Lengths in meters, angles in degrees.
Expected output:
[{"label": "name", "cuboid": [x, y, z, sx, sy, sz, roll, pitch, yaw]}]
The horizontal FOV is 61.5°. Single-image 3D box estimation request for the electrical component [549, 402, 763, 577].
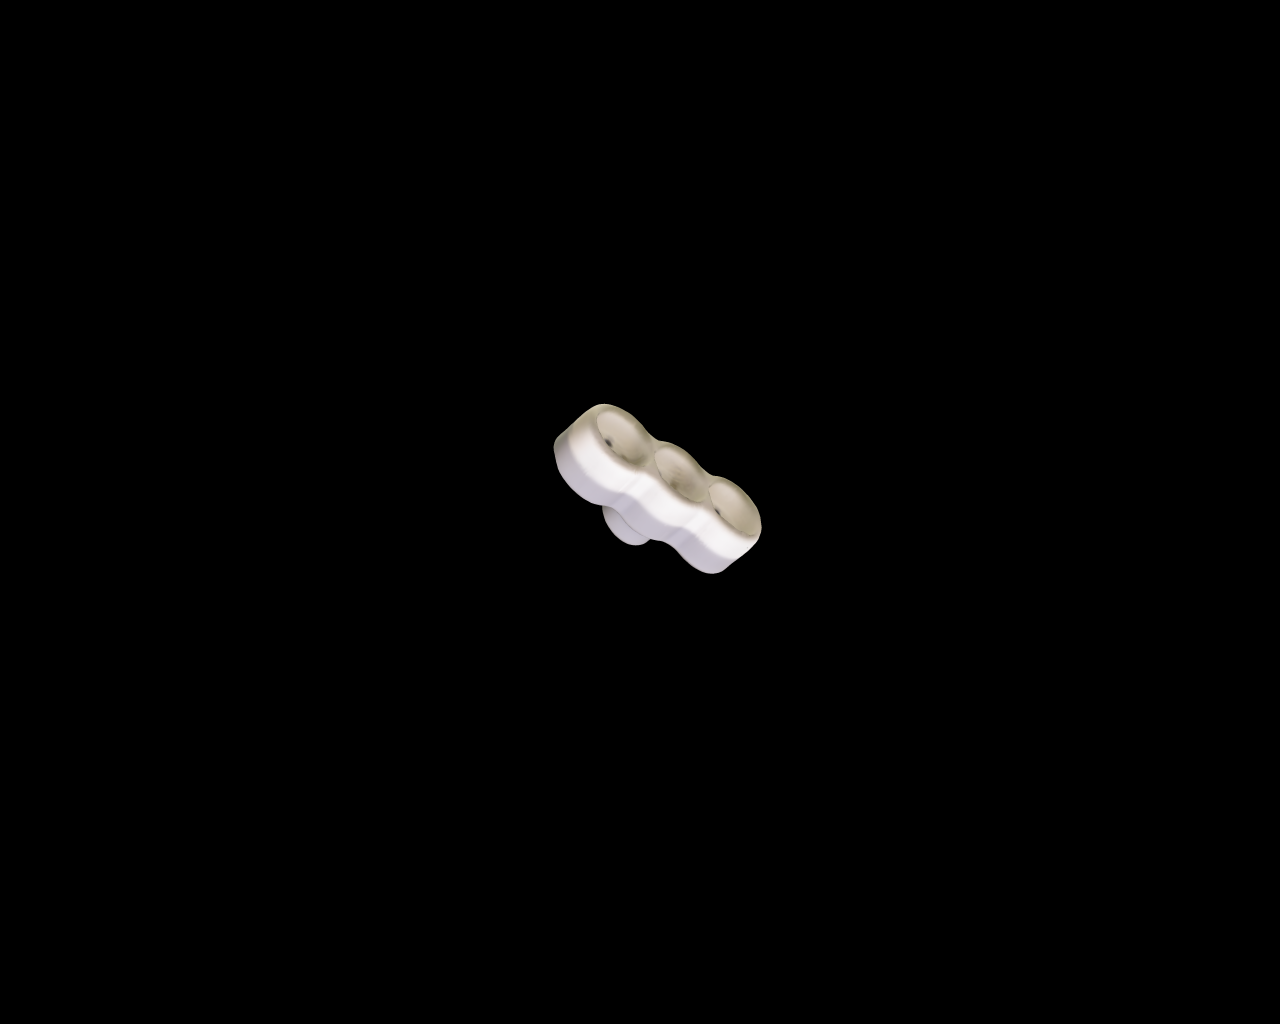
[{"label": "electrical component", "cuboid": [0.001, -0.003, 0.650, 0.138, 0.052, 0.073, 32, -54, -27]}]
